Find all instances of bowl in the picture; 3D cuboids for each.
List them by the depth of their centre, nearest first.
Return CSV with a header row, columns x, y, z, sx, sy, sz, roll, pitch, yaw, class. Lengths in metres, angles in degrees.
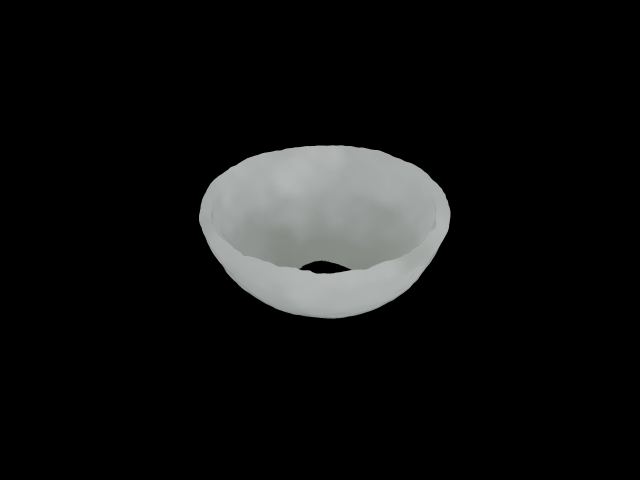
x,y,z,sx,sy,sz,roll,pitch,yaw,class
0.004,0.001,0.400,0.167,0.075,0.167,0,36,0,bowl
